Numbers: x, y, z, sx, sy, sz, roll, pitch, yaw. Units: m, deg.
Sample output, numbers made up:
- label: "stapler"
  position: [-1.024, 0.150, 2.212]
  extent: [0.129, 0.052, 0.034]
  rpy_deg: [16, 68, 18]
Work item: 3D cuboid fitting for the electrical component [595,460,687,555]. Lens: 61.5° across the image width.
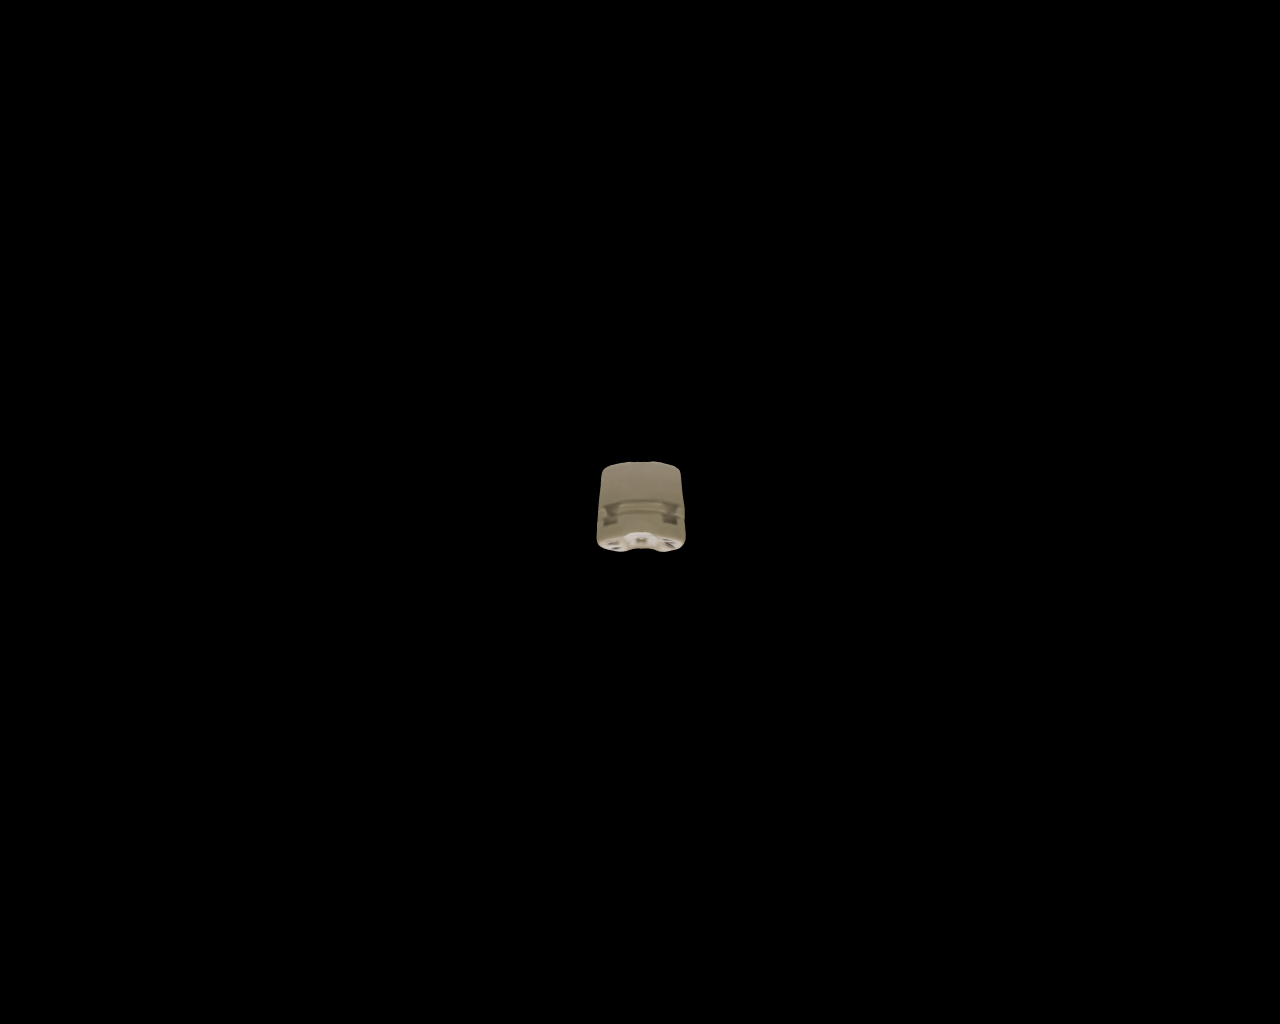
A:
- label: "electrical component"
  position: [0.001, -0.003, 0.650]
  extent: [0.055, 0.047, 0.055]
  rpy_deg: [0, -14, 0]
